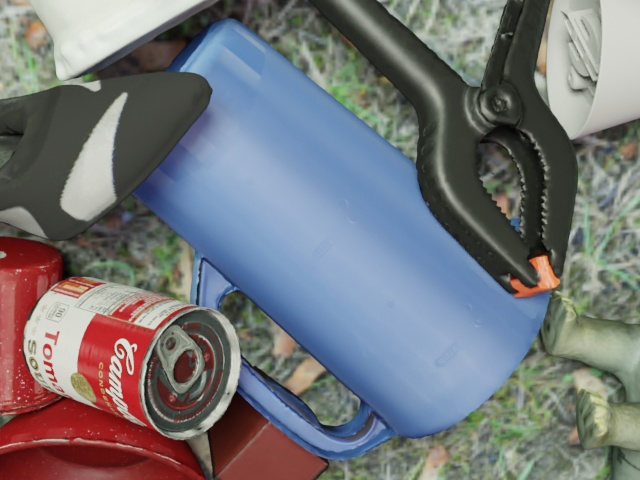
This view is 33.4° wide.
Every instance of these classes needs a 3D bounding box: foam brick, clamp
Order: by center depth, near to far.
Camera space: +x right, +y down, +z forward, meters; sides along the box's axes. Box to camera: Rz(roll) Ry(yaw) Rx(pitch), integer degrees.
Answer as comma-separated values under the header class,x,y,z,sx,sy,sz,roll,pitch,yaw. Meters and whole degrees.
class,x,y,z,sx,sy,sz,roll,pitch,yaw
clamp,0.094,-0.075,0.580,0.164,0.036,0.210,-20,85,-24
foam brick,-0.035,0.126,0.670,0.053,0.078,0.051,39,98,-21

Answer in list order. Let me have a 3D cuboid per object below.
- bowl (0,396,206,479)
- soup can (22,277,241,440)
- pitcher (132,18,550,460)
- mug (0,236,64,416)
class,x,y,z,sx,sy,sz,roll,pitch,yaw
bowl,-0.139,0.141,0.650,0.162,0.055,0.162,0,139,0
soup can,-0.101,0.060,0.567,0.068,0.102,0.068,-15,109,-48
pitcher,-0.004,0.001,0.602,0.242,0.149,0.145,40,134,-16
mug,-0.197,0.047,0.603,0.117,0.093,0.081,-9,109,-44
